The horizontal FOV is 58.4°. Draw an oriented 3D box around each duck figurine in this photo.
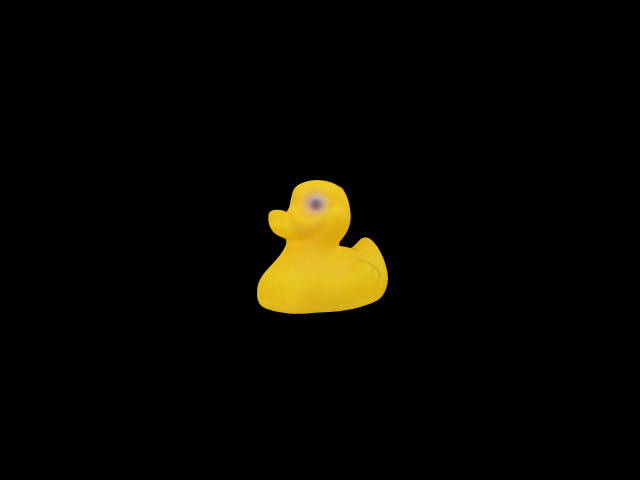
[{"bbox_3d":[0.004,0.001,0.400,0.105,0.086,0.077,-4,6,-43],"label":"duck figurine"}]
